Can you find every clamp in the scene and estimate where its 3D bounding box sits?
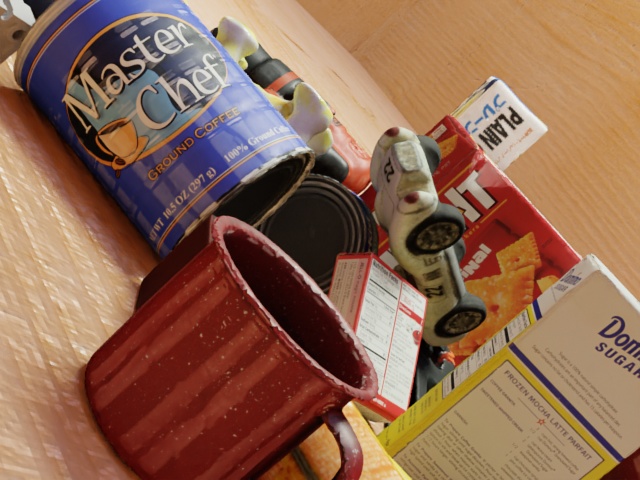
[{"bbox_3d":[0.057,0.071,0.800,0.164,0.036,0.209,65,14,16],"label":"clamp"}]

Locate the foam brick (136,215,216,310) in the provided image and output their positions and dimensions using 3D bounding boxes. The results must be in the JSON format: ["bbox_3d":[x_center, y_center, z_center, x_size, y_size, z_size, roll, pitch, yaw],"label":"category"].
[{"bbox_3d":[-0.052,0.034,0.504,0.051,0.053,0.078,44,13,-19],"label":"foam brick"}]

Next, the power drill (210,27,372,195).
[{"bbox_3d":[-0.049,-0.097,0.817,0.184,0.057,0.187,45,22,7],"label":"power drill"}]

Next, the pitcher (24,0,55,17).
[{"bbox_3d":[-0.214,-0.249,0.668,0.242,0.149,0.145,38,54,-28],"label":"pitcher"}]

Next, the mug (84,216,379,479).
[{"bbox_3d":[-0.030,0.060,0.416,0.117,0.081,0.093,52,12,22],"label":"mug"}]

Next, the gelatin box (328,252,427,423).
[{"bbox_3d":[0.031,0.061,0.665,0.073,0.030,0.089,37,58,-46],"label":"gelatin box"}]

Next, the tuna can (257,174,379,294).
[{"bbox_3d":[-0.005,0.001,0.713,0.086,0.086,0.033,52,10,20],"label":"tuna can"}]

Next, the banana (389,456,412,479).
[{"bbox_3d":[0.046,0.147,0.544,0.197,0.037,0.070,47,-7,-14],"label":"banana"}]

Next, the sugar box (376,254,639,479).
[{"bbox_3d":[0.117,0.100,0.599,0.093,0.176,0.048,47,11,-5],"label":"sugar box"}]

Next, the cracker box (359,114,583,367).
[{"bbox_3d":[0.122,0.024,0.917,0.213,0.164,0.072,41,11,-34],"label":"cracker box"}]

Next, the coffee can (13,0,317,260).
[{"bbox_3d":[-0.085,-0.067,0.588,0.140,0.103,0.102,50,11,9],"label":"coffee can"}]

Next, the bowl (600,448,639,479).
[{"bbox_3d":[0.146,0.157,0.702,0.162,0.161,0.055,53,-30,22],"label":"bowl"}]
